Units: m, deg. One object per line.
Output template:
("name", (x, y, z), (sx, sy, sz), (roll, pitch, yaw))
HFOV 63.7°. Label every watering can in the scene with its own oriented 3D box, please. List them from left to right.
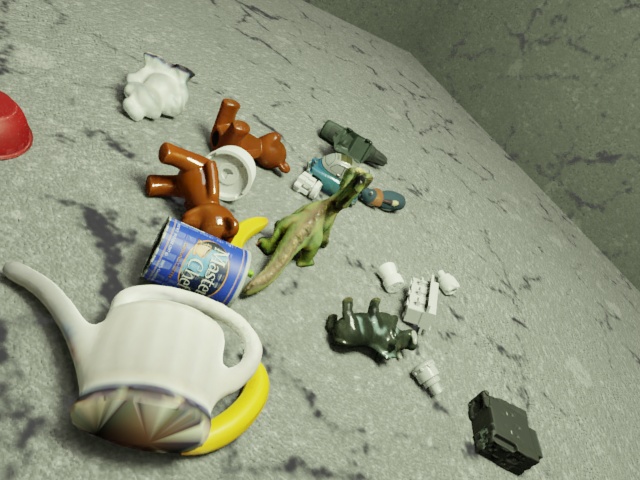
("watering can", (-0.242, 0.136, 0.636), (0.347, 0.102, 0.230), (15, 36, -14))

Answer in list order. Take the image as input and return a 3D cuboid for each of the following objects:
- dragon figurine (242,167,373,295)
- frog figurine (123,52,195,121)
("dragon figurine", (0.003, -0.050, 0.998), (0.122, 0.239, 0.418), (41, 28, -4))
("frog figurine", (-0.364, -0.314, 1.130), (0.136, 0.122, 0.162), (31, 66, -27))
